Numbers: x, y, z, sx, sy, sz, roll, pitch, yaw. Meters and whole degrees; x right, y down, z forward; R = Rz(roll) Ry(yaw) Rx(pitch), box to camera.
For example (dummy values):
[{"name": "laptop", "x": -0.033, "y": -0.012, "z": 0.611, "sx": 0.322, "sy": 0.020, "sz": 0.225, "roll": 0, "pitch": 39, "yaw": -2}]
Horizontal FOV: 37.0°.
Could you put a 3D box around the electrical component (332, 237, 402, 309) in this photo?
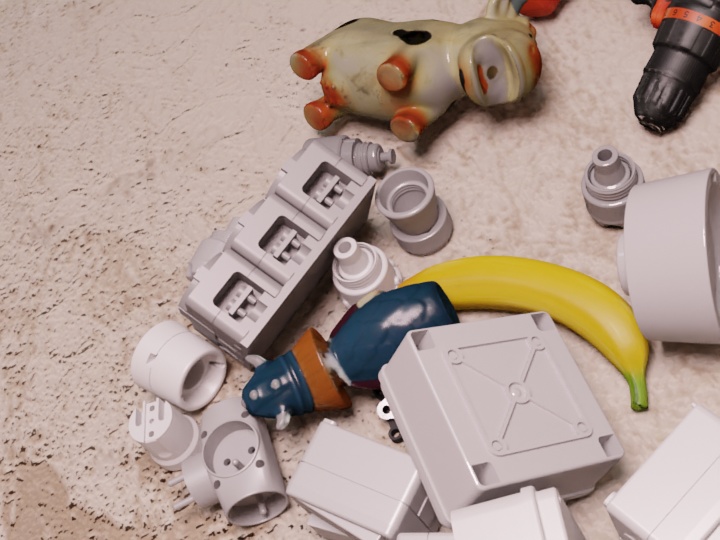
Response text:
[{"name": "electrical component", "x": 0.000, "y": 0.000, "z": 0.773, "sx": 0.048, "sy": 0.062, "sz": 0.048, "roll": -11, "pitch": 55, "yaw": 17}]

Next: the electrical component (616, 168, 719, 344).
[{"name": "electrical component", "x": 0.194, "y": -0.006, "z": 0.667, "sx": 0.060, "sy": 0.108, "sz": 0.108, "roll": -5, "pitch": 57, "yaw": 28}]

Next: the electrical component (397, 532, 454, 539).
[{"name": "electrical component", "x": 0.032, "y": 0.188, "z": 0.622, "sx": 0.076, "sy": 0.083, "sz": 0.047, "roll": -5, "pitch": 57, "yaw": 20}]

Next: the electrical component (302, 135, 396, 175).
[{"name": "electrical component", "x": -0.010, "y": -0.086, "z": 0.848, "sx": 0.078, "sy": 0.040, "sz": 0.040, "roll": -3, "pitch": 58, "yaw": 22}]

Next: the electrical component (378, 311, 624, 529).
[{"name": "electrical component", "x": 0.083, "y": 0.087, "z": 0.644, "sx": 0.109, "sy": 0.056, "sz": 0.108, "roll": -6, "pitch": 56, "yaw": -28}]

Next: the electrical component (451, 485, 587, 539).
[{"name": "electrical component", "x": 0.097, "y": 0.174, "z": 0.583, "sx": 0.057, "sy": 0.113, "sz": 0.078, "roll": -18, "pitch": 53, "yaw": 13}]

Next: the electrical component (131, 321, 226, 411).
[{"name": "electrical component", "x": -0.132, "y": 0.071, "z": 0.789, "sx": 0.047, "sy": 0.055, "sz": 0.055, "roll": 25, "pitch": 71, "yaw": 30}]

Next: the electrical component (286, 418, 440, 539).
[{"name": "electrical component", "x": 0.000, "y": 0.142, "z": 0.680, "sx": 0.096, "sy": 0.061, "sz": 0.061, "roll": 16, "pitch": 66, "yaw": 31}]

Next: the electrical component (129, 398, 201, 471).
[{"name": "electrical component", "x": -0.138, "y": 0.116, "z": 0.767, "sx": 0.040, "sy": 0.046, "sz": 0.040, "roll": -11, "pitch": 55, "yaw": 16}]

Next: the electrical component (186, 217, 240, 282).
[{"name": "electrical component", "x": -0.105, "y": -0.012, "z": 0.839, "sx": 0.043, "sy": 0.043, "sz": 0.062, "roll": 12, "pitch": 63, "yaw": 29}]

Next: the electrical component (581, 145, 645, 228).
[{"name": "electrical component", "x": 0.173, "y": -0.060, "z": 0.737, "sx": 0.043, "sy": 0.062, "sz": 0.043, "roll": -11, "pitch": 55, "yaw": 17}]

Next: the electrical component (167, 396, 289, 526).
[{"name": "electrical component", "x": -0.095, "y": 0.138, "z": 0.735, "sx": 0.079, "sy": 0.044, "sz": 0.077, "roll": -27, "pitch": 52, "yaw": 5}]

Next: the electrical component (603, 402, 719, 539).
[{"name": "electrical component", "x": 0.195, "y": 0.126, "z": 0.605, "sx": 0.096, "sy": 0.061, "sz": 0.061, "roll": -45, "pitch": 53, "yaw": -9}]

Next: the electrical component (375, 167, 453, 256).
[{"name": "electrical component", "x": 0.041, "y": -0.042, "z": 0.787, "sx": 0.045, "sy": 0.055, "sz": 0.045, "roll": -11, "pitch": 55, "yaw": 17}]

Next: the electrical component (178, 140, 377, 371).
[{"name": "electrical component", "x": -0.059, "y": -0.012, "z": 0.778, "sx": 0.062, "sy": 0.089, "sz": 0.150, "roll": 36, "pitch": 75, "yaw": 6}]
